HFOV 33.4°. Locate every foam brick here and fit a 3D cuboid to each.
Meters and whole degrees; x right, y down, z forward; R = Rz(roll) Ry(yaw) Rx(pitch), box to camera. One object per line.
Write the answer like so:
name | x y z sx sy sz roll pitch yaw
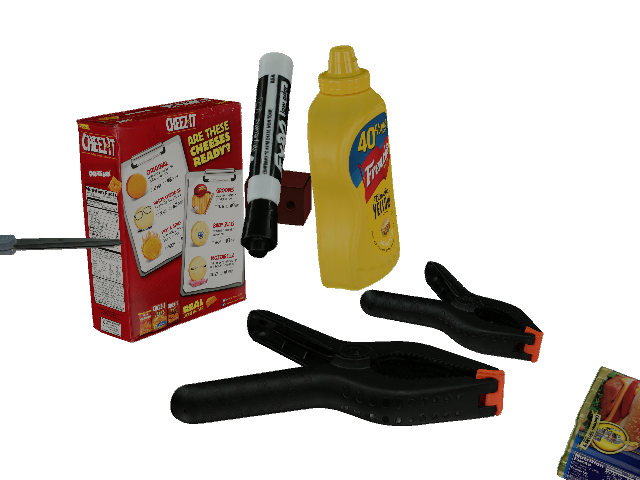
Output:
foam brick | -0.053 -0.056 1.344 0.078 0.053 0.051 5 28 11

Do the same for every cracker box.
cracker box | -0.155 -0.025 1.066 0.072 0.214 0.163 12 20 38

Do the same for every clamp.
clamp | 0.019 0.088 0.731 0.210 0.036 0.164 3 18 8
clamp | 0.137 0.065 1.013 0.172 0.039 0.120 21 34 26

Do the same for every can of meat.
can of meat | 0.232 0.148 0.790 0.084 0.057 0.102 20 41 21

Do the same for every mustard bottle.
mustard bottle | 0.026 -0.063 0.870 0.058 0.191 0.096 6 25 28

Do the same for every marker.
marker | -0.028 -0.046 0.564 0.020 0.121 0.020 3 -28 1

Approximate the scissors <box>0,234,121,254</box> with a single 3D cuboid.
scissors | -0.273 0.010 0.871 0.202 0.016 0.096 5 24 6
